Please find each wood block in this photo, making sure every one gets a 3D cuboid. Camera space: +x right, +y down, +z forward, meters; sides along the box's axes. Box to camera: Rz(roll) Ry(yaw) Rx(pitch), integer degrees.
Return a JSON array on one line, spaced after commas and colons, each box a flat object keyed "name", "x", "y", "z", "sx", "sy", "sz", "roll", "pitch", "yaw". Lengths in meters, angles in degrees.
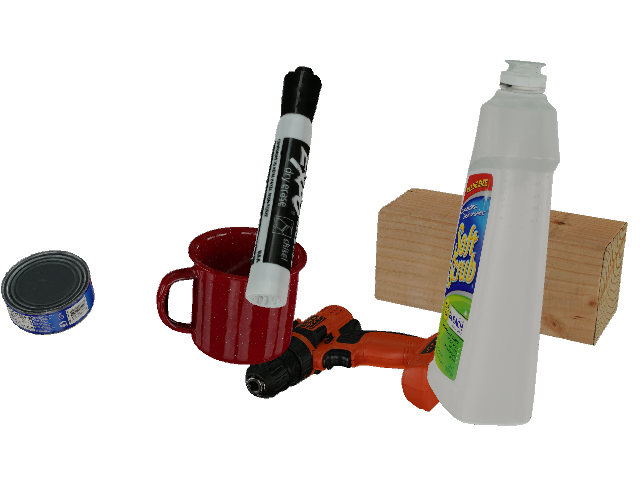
[{"name": "wood block", "x": 0.162, "y": 0.018, "z": 0.974, "sx": 0.206, "sy": 0.090, "sz": 0.090, "roll": 11, "pitch": 22, "yaw": 25}]

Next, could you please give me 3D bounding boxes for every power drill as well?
[{"name": "power drill", "x": 0.038, "y": 0.123, "z": 1.090, "sx": 0.188, "sy": 0.057, "sz": 0.184, "roll": 8, "pitch": 23, "yaw": 28}]

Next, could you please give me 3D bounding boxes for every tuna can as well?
[{"name": "tuna can", "x": -0.265, "y": 0.051, "z": 1.042, "sx": 0.086, "sy": 0.034, "sz": 0.086, "roll": -2, "pitch": 43, "yaw": 1}]

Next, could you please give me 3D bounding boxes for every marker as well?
[{"name": "marker", "x": -0.016, "y": -0.028, "z": 0.501, "sx": 0.020, "sy": 0.121, "sz": 0.020, "roll": 7, "pitch": -22, "yaw": 3}]

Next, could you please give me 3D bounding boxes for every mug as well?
[{"name": "mug", "x": -0.072, "y": 0.046, "z": 0.842, "sx": 0.117, "sy": 0.081, "sz": 0.093, "roll": -5, "pitch": 27, "yaw": -23}]

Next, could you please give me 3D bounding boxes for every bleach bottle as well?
[{"name": "bleach bottle", "x": 0.127, "y": -0.002, "z": 0.760, "sx": 0.068, "sy": 0.251, "sz": 0.102, "roll": 3, "pitch": 14, "yaw": -8}]
